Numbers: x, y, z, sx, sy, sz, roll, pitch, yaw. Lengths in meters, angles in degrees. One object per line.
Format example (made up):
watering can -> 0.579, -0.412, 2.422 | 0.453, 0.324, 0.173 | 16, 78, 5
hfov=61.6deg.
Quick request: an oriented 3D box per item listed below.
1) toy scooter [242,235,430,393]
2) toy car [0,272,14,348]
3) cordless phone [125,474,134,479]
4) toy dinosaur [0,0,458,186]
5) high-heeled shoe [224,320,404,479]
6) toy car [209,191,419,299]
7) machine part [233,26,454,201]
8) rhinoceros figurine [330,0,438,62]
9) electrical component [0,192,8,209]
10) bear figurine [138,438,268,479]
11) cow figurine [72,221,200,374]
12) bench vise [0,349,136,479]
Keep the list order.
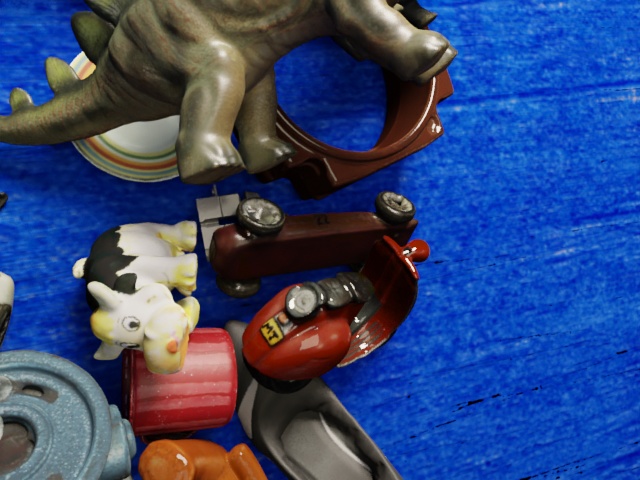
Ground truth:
toy scooter -> 0.025, 0.054, 0.451 | 0.184, 0.135, 0.075 | -9, 53, -41
toy car -> -0.292, 0.113, 0.397 | 0.073, 0.056, 0.201 | 20, 82, -23
cordless phone -> -0.216, 0.264, 0.405 | 0.184, 0.089, 0.146 | -25, 95, -32
toy dinosaur -> -0.076, -0.141, 0.375 | 0.472, 0.105, 0.198 | -24, 90, 11
high-heeled shoe -> 0.005, 0.172, 0.447 | 0.086, 0.145, 0.248 | -41, 101, -18
toy car -> -0.001, -0.001, 0.477 | 0.202, 0.089, 0.053 | -8, 45, -31
machine part -> 0.011, -0.153, 0.494 | 0.201, 0.087, 0.201 | -27, 96, -22
rhinoceros figurine -> 0.065, -0.234, 0.446 | 0.190, 0.073, 0.112 | -42, 89, -19
electrical component -> -0.290, -0.052, 0.366 | 0.115, 0.134, 0.058 | 40, 76, -15
bear figurine -> -0.059, 0.246, 0.405 | 0.196, 0.132, 0.120 | 37, 90, 19
cow figurine -> -0.138, 0.036, 0.399 | 0.098, 0.167, 0.068 | 4, 110, -14
bench vise -> -0.215, 0.114, 0.287 | 0.224, 0.240, 0.129 | -1, 47, -21
